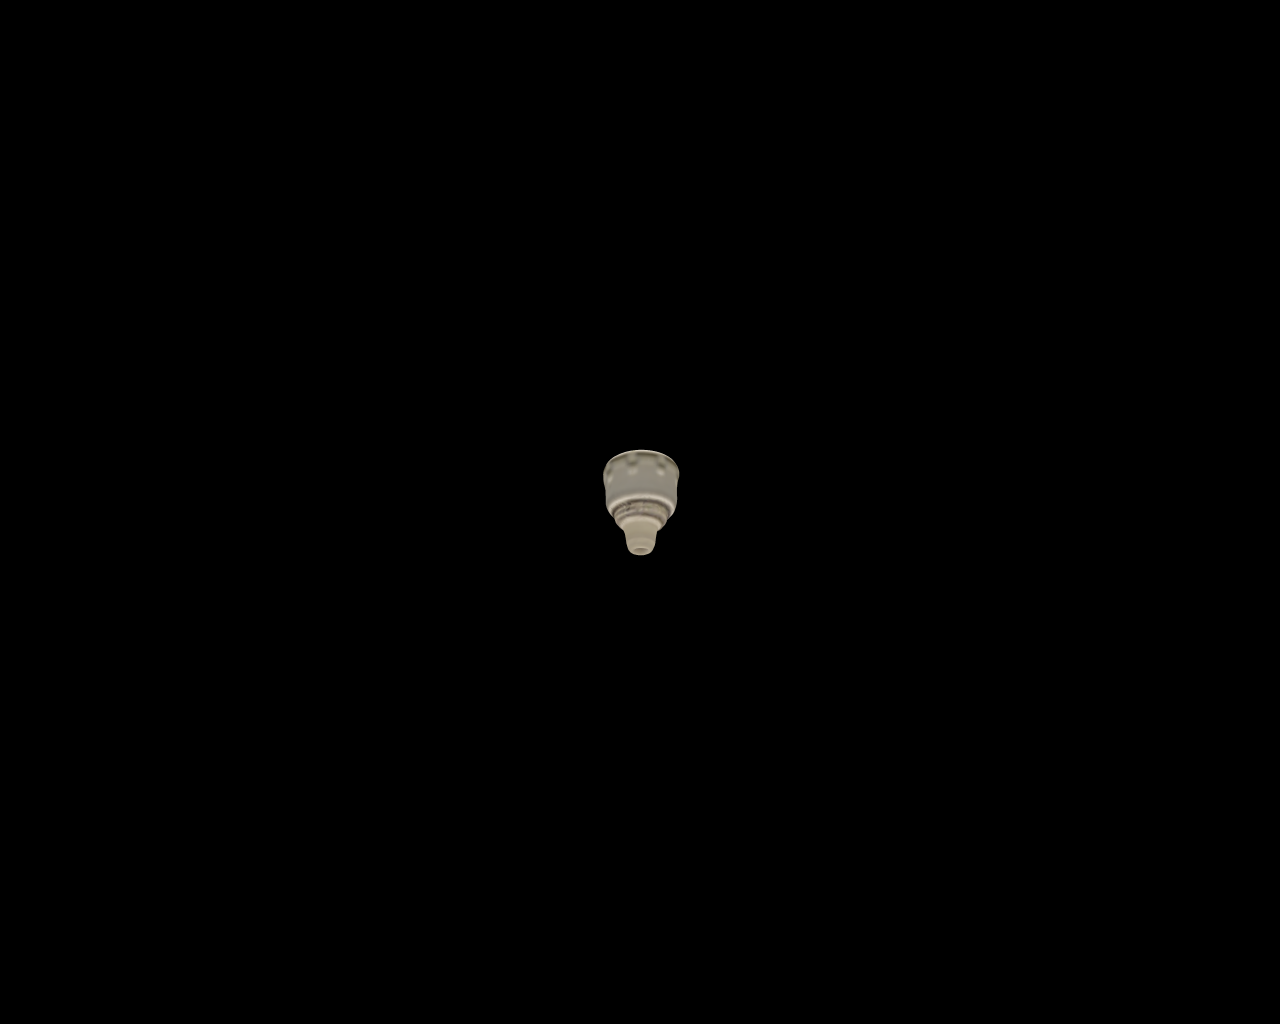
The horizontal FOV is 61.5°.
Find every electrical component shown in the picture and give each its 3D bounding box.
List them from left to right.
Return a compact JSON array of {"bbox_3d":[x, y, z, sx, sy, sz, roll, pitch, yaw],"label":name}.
[{"bbox_3d":[0.001,-0.003,0.650,0.048,0.062,0.048,0,-29,0],"label":"electrical component"}]
